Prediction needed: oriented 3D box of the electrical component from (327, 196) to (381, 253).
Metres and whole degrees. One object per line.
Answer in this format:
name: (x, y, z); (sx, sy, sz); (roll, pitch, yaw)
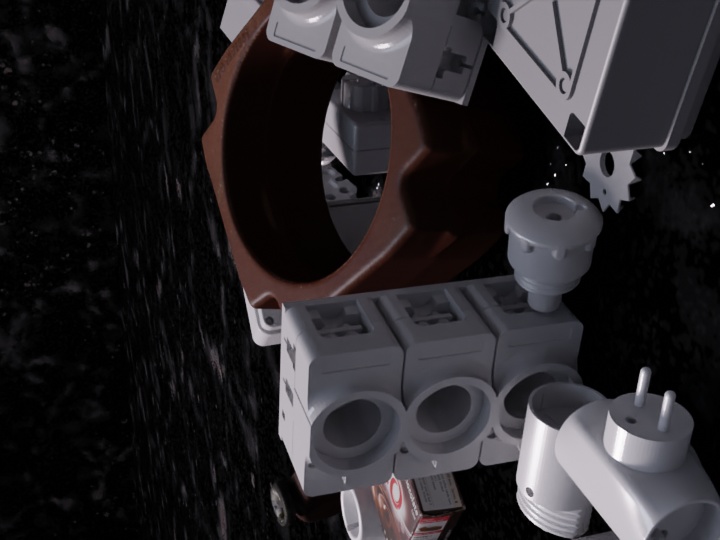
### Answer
electrical component: (0.000, 0.000, 0.808); (0.061, 0.062, 0.096); (108, 150, -52)

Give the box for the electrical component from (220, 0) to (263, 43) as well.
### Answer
electrical component: (-0.062, -0.205, 0.883); (0.113, 0.078, 0.057); (55, 131, 55)

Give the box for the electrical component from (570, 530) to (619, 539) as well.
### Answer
electrical component: (0.113, 0.186, 0.548); (0.050, 0.056, 0.089); (117, 142, -60)

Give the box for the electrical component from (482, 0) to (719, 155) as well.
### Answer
electrical component: (0.104, -0.122, 0.455); (0.108, 0.056, 0.108); (-116, 26, -44)

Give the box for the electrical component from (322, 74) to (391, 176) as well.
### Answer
electrical component: (0.005, -0.119, 0.772); (0.083, 0.047, 0.075); (-128, 35, -57)

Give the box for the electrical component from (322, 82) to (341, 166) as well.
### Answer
electrical component: (-0.046, -0.125, 0.913); (0.095, 0.054, 0.059); (154, 108, -71)

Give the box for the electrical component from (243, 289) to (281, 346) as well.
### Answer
electrical component: (-0.068, 0.006, 0.991); (0.057, 0.078, 0.113); (123, 137, -67)

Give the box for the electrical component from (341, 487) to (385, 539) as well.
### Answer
electrical component: (0.014, 0.190, 0.861); (0.055, 0.047, 0.055); (173, 90, -72)

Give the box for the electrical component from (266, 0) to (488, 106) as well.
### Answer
electrical component: (0.025, -0.188, 0.523); (0.105, 0.060, 0.186); (30, 109, 42)

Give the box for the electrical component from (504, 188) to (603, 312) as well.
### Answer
electrical component: (0.096, -0.007, 0.546); (0.048, 0.048, 0.062); (-118, 20, -48)

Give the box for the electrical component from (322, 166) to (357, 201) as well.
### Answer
electrical component: (-0.036, -0.047, 0.903); (0.078, 0.058, 0.057); (42, 142, 38)

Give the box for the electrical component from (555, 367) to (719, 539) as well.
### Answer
electrical component: (0.127, 0.082, 0.482); (0.077, 0.044, 0.079); (-126, 34, -56)

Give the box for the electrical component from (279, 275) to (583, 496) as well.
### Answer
electrical component: (0.037, 0.062, 0.578); (0.061, 0.150, 0.089); (-122, 30, -54)

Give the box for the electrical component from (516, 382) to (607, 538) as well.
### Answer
electrical component: (0.104, 0.104, 0.562); (0.043, 0.043, 0.081); (-124, 31, -54)
